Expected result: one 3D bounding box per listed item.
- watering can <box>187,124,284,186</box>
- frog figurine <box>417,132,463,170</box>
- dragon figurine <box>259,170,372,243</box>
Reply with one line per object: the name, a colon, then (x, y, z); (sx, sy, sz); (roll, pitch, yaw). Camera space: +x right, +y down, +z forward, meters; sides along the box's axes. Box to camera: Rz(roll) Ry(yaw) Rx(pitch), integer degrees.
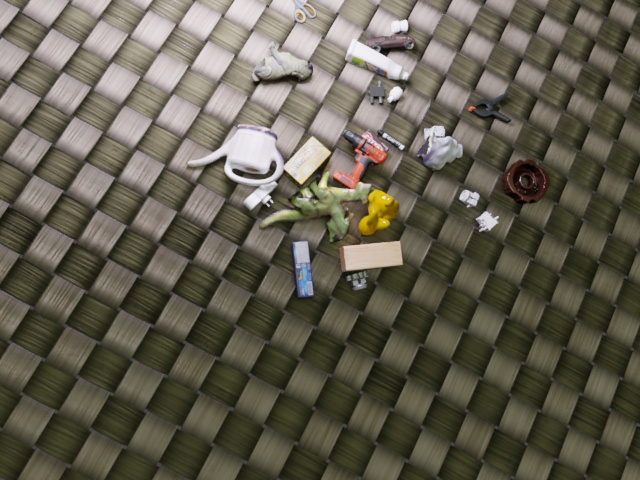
watering can: (-0.291, -0.318, 1.857); (0.348, 0.103, 0.227); (14, 77, 6)
frog figurine: (0.470, -0.328, 1.957); (0.159, 0.125, 0.135); (16, 113, -14)
dragon figurine: (0.006, -0.093, 1.857); (0.408, 0.123, 0.242); (-38, 96, 9)
